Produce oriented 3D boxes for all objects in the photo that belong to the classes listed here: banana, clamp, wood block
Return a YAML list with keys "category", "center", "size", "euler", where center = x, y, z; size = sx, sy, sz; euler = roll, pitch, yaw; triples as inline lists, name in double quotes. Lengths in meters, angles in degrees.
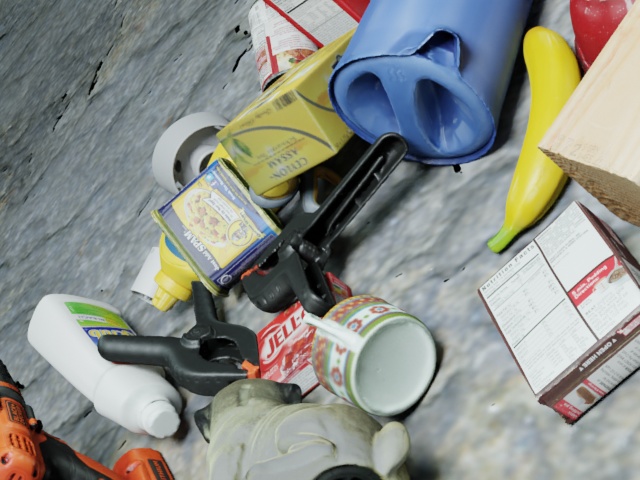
- category: "banana"
  center: [0.158, -0.087, 0.764]
  size: [0.070, 0.037, 0.197]
  euler: [-16, 48, 47]
- category: "clamp"
  center: [-0.006, 0.001, 0.862]
  size: [0.164, 0.036, 0.210]
  euler: [-61, 15, -21]
- category: "clamp"
  center: [-0.101, 0.087, 0.933]
  size: [0.172, 0.039, 0.120]
  euler: [18, 48, 36]
- category: "wood block"
  center: [0.235, -0.107, 0.622]
  size: [0.206, 0.090, 0.090]
  euler: [-56, 31, 0]

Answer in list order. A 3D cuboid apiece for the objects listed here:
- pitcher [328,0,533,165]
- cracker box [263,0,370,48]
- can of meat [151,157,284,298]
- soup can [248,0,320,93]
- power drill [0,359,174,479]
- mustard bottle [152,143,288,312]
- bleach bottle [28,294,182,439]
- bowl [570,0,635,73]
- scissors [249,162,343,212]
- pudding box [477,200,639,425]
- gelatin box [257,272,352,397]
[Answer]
- category: "pitcher"
  center: [0.105, -0.186, 0.864]
  size: [0.149, 0.145, 0.242]
  euler: [-1, 55, 41]
- category: "cracker box"
  center: [-0.017, -0.294, 1.039]
  size: [0.072, 0.213, 0.164]
  euler: [-26, 41, 39]
- category: "can of meat"
  center: [-0.089, -0.013, 0.971]
  size: [0.084, 0.057, 0.102]
  euler: [-41, 76, 6]
- category: "soup can"
  center: [-0.033, -0.193, 1.079]
  size: [0.069, 0.068, 0.102]
  euler: [-32, 57, 35]
- category: "power drill"
  center: [-0.214, 0.177, 0.890]
  size: [0.057, 0.187, 0.185]
  euler: [-53, 32, 7]
- category: "mustard bottle"
  center: [-0.103, -0.012, 1.039]
  size: [0.096, 0.058, 0.191]
  euler: [37, 94, 38]
- category: "bleach bottle"
  center: [-0.193, 0.125, 1.019]
  size: [0.251, 0.102, 0.068]
  euler: [28, 98, 53]
- category: "bowl"
  center: [0.231, -0.188, 0.742]
  size: [0.162, 0.055, 0.162]
  euler: [-35, 36, 31]
- category: "scissors"
  center: [-0.026, -0.079, 0.986]
  size: [0.202, 0.096, 0.016]
  euler: [-109, 21, -52]
- category: "pudding box"
  center: [0.153, 0.041, 0.647]
  size: [0.090, 0.039, 0.113]
  euler: [-46, 30, 18]
- category: "gelatin box"
  center: [-0.011, 0.080, 0.850]
  size: [0.089, 0.030, 0.073]
  euler: [-41, 32, 23]
